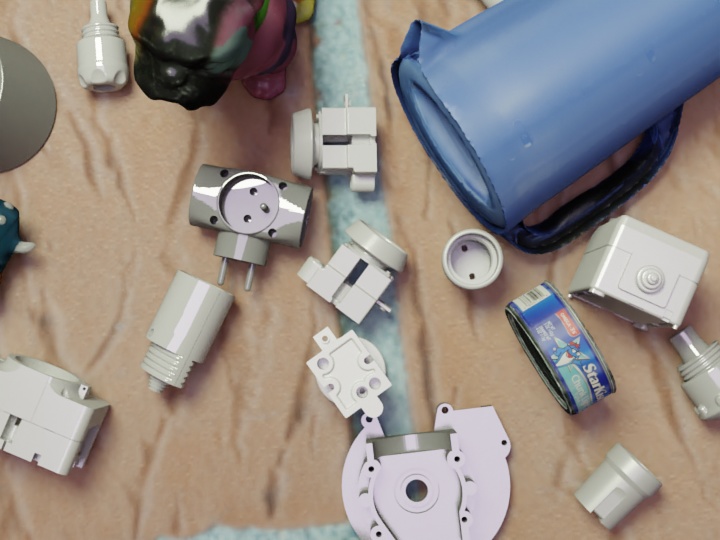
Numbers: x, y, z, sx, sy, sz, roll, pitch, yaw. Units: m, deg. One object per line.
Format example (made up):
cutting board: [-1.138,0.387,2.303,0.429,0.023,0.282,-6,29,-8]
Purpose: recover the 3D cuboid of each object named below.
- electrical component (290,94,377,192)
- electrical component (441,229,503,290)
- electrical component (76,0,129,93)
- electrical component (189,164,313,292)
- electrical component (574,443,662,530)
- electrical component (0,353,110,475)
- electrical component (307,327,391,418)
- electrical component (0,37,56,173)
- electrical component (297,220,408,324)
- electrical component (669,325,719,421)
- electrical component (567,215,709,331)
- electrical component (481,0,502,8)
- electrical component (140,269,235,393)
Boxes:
electrical component: [-0.019,-0.086,0.735,0.055,0.048,0.066,-1,87,-7]
electrical component: [0.074,-0.006,0.728,0.040,0.046,0.040,0,87,1]
electrical component: [-0.180,-0.156,0.746,0.035,0.035,0.061,-6,85,0]
electrical component: [-0.078,-0.026,0.732,0.077,0.044,0.079,12,87,1]
electrical component: [0.172,0.146,0.722,0.040,0.040,0.046,44,94,3]
electrical component: [-0.222,0.092,0.724,0.089,0.050,0.055,22,88,2]
electrical component: [-0.007,0.068,0.720,0.048,0.055,0.066,-36,87,-1]
electrical component: [-0.270,-0.119,0.742,0.099,0.064,0.099,-2,83,14]
electrical component: [0.000,0.000,0.730,0.066,0.048,0.055,37,95,3]
electrical component: [0.234,0.067,0.724,0.048,0.048,0.062,-35,80,-1]
electrical component: [0.183,0.000,0.701,0.062,0.096,0.061,24,87,2]
electrical component: [0.089,-0.205,0.743,0.065,0.044,0.044,41,88,8]
electrical component: [-0.122,0.045,0.729,0.043,0.043,0.081,26,87,2]
